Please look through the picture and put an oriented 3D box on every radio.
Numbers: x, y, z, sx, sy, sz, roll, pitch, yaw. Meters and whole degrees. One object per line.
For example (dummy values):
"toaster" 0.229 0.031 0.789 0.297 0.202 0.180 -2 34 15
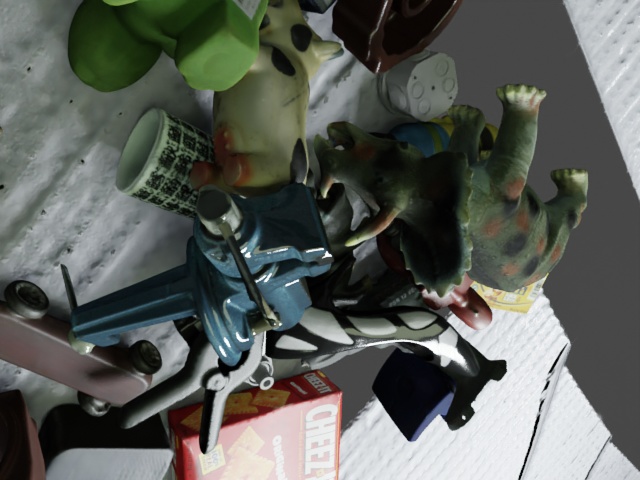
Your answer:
"radio" -0.271 0.296 0.589 0.131 0.073 0.229 23 99 -37

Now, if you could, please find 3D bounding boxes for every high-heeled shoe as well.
"high-heeled shoe" 0.063 0.126 0.598 0.248 0.086 0.145 39 81 -12

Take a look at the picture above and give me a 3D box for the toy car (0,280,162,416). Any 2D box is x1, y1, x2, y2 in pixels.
"toy car" -0.247 0.105 0.516 0.089 0.053 0.202 -38 131 11

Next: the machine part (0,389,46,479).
"machine part" -0.330 0.211 0.422 0.201 0.202 0.087 -14 117 -26

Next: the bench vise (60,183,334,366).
"bench vise" -0.105 0.043 0.448 0.241 0.129 0.223 -18 164 1

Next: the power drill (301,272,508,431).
"power drill" 0.118 0.143 0.694 0.232 0.207 0.086 -42 162 -18

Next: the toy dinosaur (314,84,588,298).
"toy dinosaur" 0.177 -0.016 0.533 0.404 0.131 0.192 25 82 -41

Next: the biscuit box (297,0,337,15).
"biscuit box" 0.041 -0.297 0.486 0.202 0.063 0.059 -46 130 -3

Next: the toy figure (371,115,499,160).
"toy figure" 0.139 -0.100 0.634 0.180 0.089 0.082 -8 123 -33

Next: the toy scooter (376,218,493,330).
"toy scooter" 0.126 0.030 0.623 0.075 0.184 0.135 -45 158 10

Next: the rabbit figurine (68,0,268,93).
"rabbit figurine" -0.130 -0.181 0.394 0.121 0.170 0.159 31 54 -41

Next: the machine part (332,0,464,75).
"machine part" 0.085 -0.241 0.490 0.179 0.056 0.179 -43 166 -14

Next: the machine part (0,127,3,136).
"machine part" -0.332 -0.005 0.389 0.243 0.079 0.079 -46 129 -3

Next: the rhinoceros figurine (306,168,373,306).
"rhinoceros figurine" -0.001 -0.002 0.612 0.112 0.073 0.190 -19 125 -11

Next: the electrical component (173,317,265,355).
"electrical component" -0.099 0.078 0.595 0.115 0.058 0.134 -34 127 -16

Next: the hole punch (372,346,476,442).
"hole punch" 0.143 0.211 0.777 0.092 0.142 0.115 -14 132 -22

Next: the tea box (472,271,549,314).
"tea box" 0.258 0.047 0.800 0.169 0.068 0.098 16 104 -36

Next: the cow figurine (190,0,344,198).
"cow figurine" -0.041 -0.128 0.469 0.127 0.086 0.195 10 77 -48
